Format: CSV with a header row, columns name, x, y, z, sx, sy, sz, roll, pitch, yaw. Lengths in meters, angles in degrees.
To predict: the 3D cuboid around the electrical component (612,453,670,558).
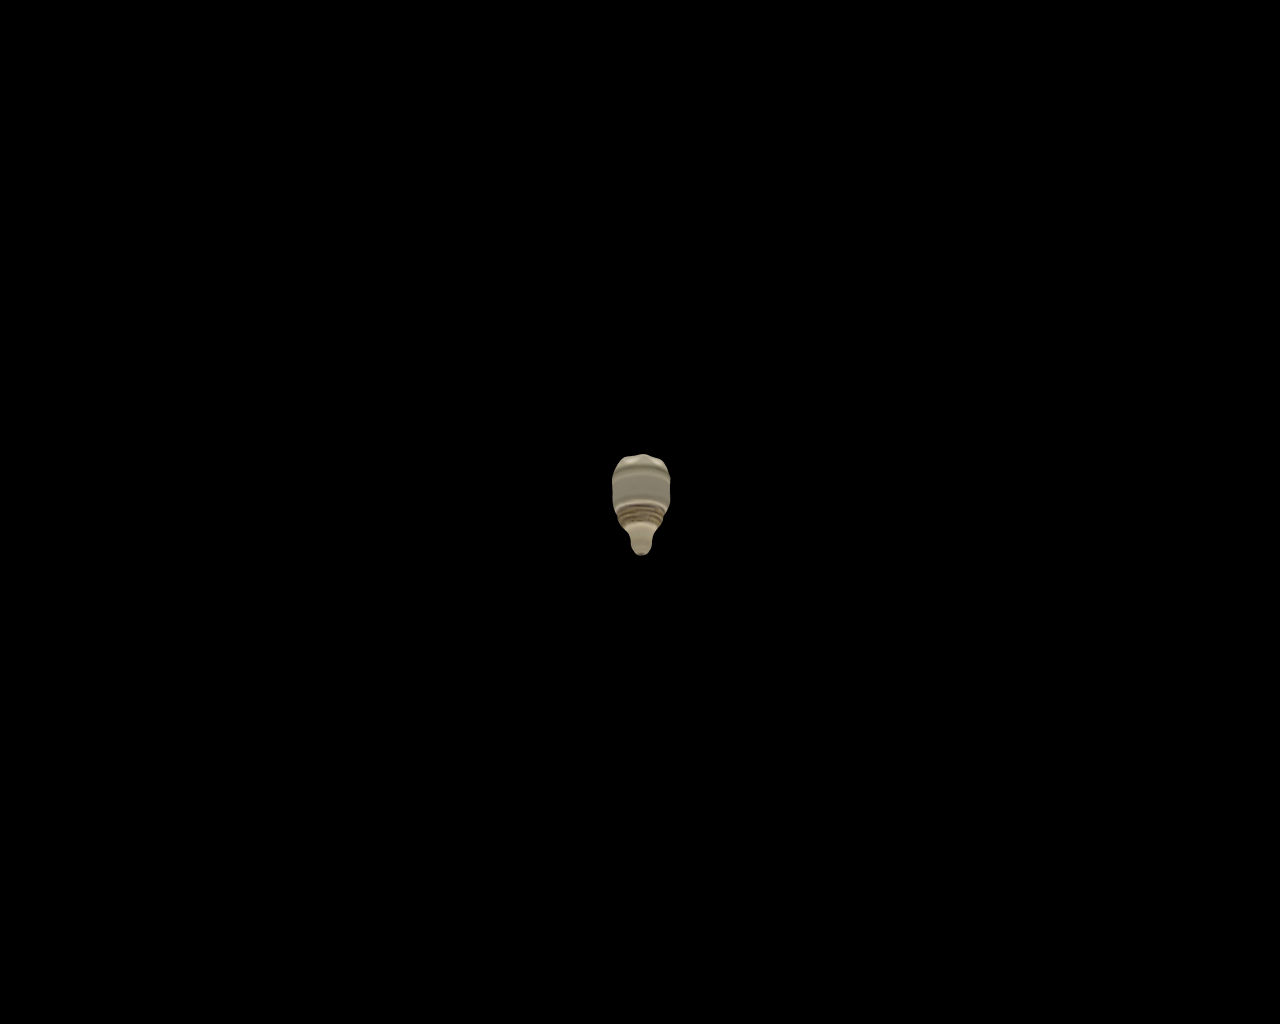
name,x,y,z,sx,sy,sz,roll,pitch,yaw
electrical component,0.001,-0.003,0.650,0.035,0.061,0.035,0,-22,0
